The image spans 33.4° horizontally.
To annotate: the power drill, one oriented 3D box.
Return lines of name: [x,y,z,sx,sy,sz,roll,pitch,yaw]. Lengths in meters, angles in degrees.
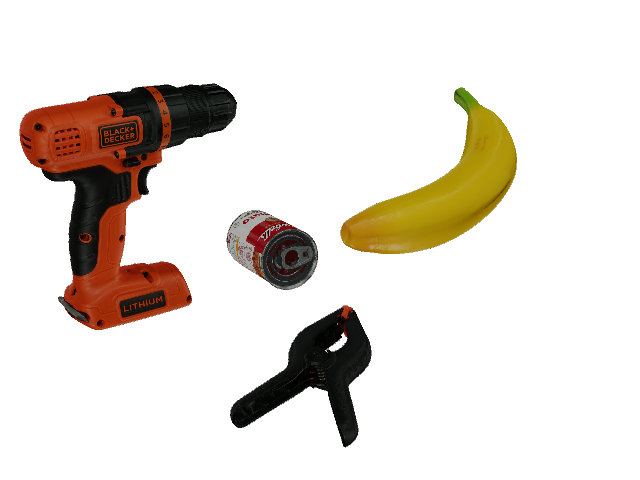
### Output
power drill: [-0.148,-0.032,0.870,0.184,0.188,0.057,-14,25,-33]

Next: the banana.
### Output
banana: [0.083,-0.036,0.691,0.070,0.037,0.197,21,39,18]

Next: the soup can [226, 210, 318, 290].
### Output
soup can: [-0.055,0.009,1.189,0.068,0.068,0.102,0,14,-28]

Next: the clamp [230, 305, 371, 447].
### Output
clamp: [0.007,0.126,0.991,0.120,0.039,0.171,17,45,25]
